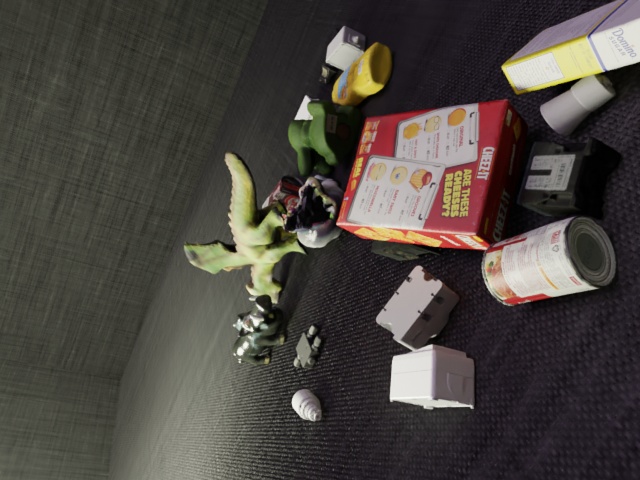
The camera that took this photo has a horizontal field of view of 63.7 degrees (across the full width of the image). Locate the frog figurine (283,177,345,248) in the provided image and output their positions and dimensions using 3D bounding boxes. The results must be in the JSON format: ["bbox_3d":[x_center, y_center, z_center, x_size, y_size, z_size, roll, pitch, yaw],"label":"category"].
[{"bbox_3d":[0.003,-0.052,1.033,0.159,0.123,0.138,19,-102,-77],"label":"frog figurine"}]

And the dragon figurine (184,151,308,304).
[{"bbox_3d":[-0.169,0.001,1.075,0.242,0.402,0.125,-27,41,10],"label":"dragon figurine"}]
